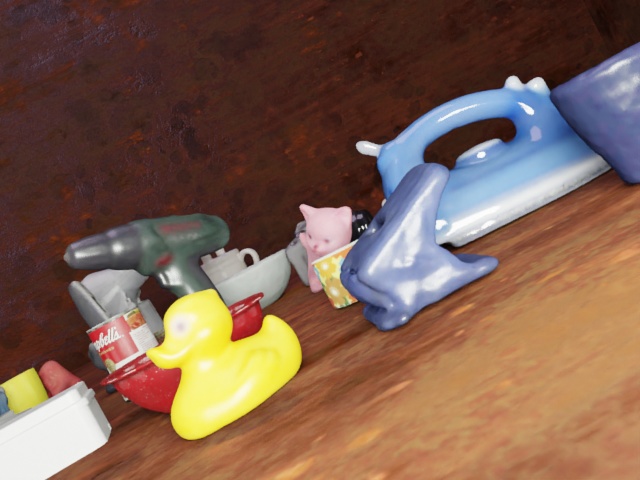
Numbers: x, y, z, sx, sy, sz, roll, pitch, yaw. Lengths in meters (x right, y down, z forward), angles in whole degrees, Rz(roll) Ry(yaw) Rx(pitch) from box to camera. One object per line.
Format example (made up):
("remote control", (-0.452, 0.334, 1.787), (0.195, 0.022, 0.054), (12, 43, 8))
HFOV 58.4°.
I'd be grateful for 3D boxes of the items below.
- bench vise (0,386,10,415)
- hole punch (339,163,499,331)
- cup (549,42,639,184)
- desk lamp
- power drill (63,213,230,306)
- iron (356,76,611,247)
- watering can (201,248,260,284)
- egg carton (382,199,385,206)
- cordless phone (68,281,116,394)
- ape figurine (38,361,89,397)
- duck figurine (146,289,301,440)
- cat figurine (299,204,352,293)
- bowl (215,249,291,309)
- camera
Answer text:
("bench vise", (-0.479, 0.204, 0.714), (0.122, 0.220, 0.207), (-29, 2, -22))
("hole punch", (0.058, 0.004, 0.416), (0.101, 0.091, 0.108), (-28, 2, -6))
("cup", (0.245, -0.098, 0.425), (0.117, 0.095, 0.092), (-28, 2, 7))
("desk lamp", (-0.356, 0.128, 1.146), (0.203, 0.213, 0.118), (-27, 2, 12))
("power drill", (-0.200, 0.061, 0.784), (0.075, 0.208, 0.230), (-26, 3, 44))
("iron", (0.170, -0.090, 0.584), (0.258, 0.141, 0.119), (-28, 2, 4))
("watering can", (-0.208, 0.060, 1.150), (0.173, 0.194, 0.101), (-28, 2, -8))
("egg carton", (0.165, -0.060, 0.959), (0.107, 0.069, 0.150), (-27, 2, 20))
("cordless phone", (-0.349, 0.147, 0.954), (0.094, 0.185, 0.147), (-29, 2, -17))
("ape figurine", (-0.436, 0.245, 0.956), (0.076, 0.092, 0.077), (-28, 2, -15))
("duck figurine", (-0.070, 0.075, 0.401), (0.105, 0.086, 0.077), (-29, 2, -31))
("cat figurine", (0.007, 0.003, 0.772), (0.067, 0.118, 0.127), (-29, 2, -25))
("bowl", (-0.114, 0.083, 0.989), (0.167, 0.075, 0.167), (-28, 2, 1))
("camera", (0.023, -0.004, 0.978), (0.136, 0.101, 0.143), (-27, 2, 20))
